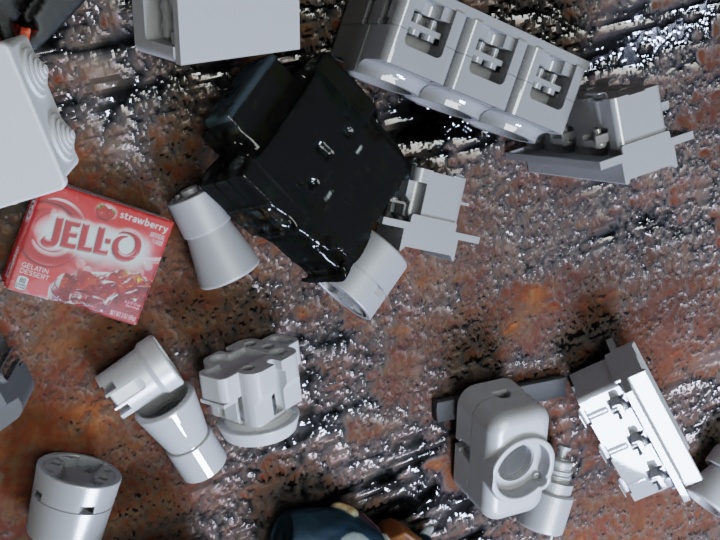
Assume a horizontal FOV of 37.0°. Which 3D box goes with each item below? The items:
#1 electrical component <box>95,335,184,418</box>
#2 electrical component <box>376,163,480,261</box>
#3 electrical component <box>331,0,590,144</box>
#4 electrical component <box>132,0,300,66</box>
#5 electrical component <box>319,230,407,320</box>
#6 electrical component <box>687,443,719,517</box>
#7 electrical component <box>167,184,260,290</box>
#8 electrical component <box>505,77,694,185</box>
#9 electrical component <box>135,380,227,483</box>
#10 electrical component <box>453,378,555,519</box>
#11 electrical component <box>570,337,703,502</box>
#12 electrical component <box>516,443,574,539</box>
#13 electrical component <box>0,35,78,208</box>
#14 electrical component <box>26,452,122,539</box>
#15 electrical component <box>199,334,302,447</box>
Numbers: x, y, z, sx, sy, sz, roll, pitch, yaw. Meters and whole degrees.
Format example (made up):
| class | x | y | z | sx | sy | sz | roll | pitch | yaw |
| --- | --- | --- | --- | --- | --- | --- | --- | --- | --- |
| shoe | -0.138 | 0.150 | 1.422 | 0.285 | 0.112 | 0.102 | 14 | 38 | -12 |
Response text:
| class | x | y | z | sx | sy | sz | roll | pitch | yaw |
| --- | --- | --- | --- | --- | --- | --- | --- | --- | --- |
| electrical component | -0.148 | 0.072 | 0.718 | 0.046 | 0.040 | 0.040 | -34 | 113 | -8 |
| electrical component | 0.045 | -0.043 | 0.780 | 0.081 | 0.042 | 0.063 | 10 | 93 | -27 |
| electrical component | 0.066 | -0.141 | 0.741 | 0.150 | 0.089 | 0.061 | 17 | 94 | -27 |
| electrical component | -0.091 | -0.208 | 0.652 | 0.089 | 0.062 | 0.150 | -17 | 118 | -36 |
| electrical component | 0.000 | 0.000 | 0.762 | 0.055 | 0.055 | 0.047 | 44 | 78 | -26 |
| electrical component | 0.323 | 0.186 | 0.956 | 0.045 | 0.045 | 0.055 | 43 | 82 | -26 |
| electrical component | -0.100 | -0.025 | 0.718 | 0.044 | 0.044 | 0.065 | -29 | 107 | -16 |
| electrical component | 0.168 | -0.102 | 0.778 | 0.079 | 0.121 | 0.063 | -19 | 106 | -20 |
| electrical component | -0.120 | 0.114 | 0.739 | 0.044 | 0.044 | 0.065 | -33 | 118 | -15 |
| electrical component | 0.111 | 0.140 | 0.832 | 0.054 | 0.059 | 0.095 | -9 | 115 | -23 |
| electrical component | 0.224 | 0.128 | 0.884 | 0.063 | 0.078 | 0.121 | -26 | 114 | 14 |
| electrical component | 0.156 | 0.181 | 0.881 | 0.040 | 0.040 | 0.078 | 14 | 95 | -27 |
| electrical component | -0.223 | -0.083 | 0.628 | 0.100 | 0.048 | 0.099 | -16 | 111 | 6 |
| electrical component | -0.190 | 0.153 | 0.708 | 0.055 | 0.055 | 0.047 | 12 | 100 | -26 |
| electrical component | -0.073 | 0.085 | 0.742 | 0.078 | 0.058 | 0.057 | -26 | 117 | -46 |
